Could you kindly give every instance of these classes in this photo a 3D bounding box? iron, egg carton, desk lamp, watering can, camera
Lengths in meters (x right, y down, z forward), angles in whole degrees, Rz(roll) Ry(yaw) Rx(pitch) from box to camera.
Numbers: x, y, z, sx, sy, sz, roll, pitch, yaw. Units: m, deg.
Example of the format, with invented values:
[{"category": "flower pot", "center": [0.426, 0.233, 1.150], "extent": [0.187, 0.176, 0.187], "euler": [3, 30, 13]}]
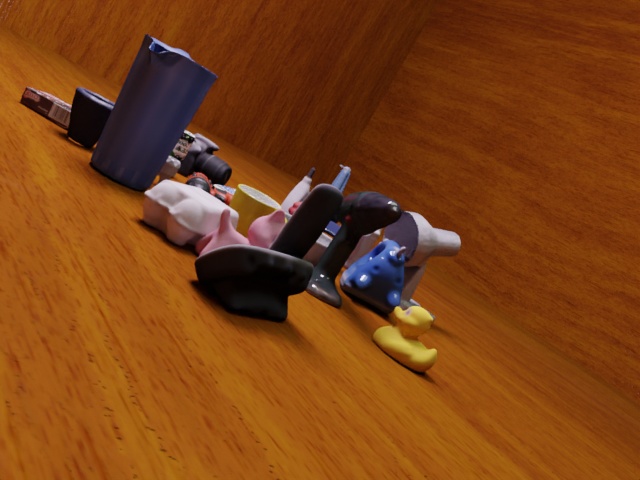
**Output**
[{"category": "iron", "center": [0.123, 0.055, 1.215], "extent": [0.119, 0.141, 0.258], "euler": [30, 7, -8]}, {"category": "egg carton", "center": [-0.191, -0.036, 0.859], "extent": [0.107, 0.069, 0.151], "euler": [33, 8, 17]}, {"category": "desk lamp", "center": [0.217, 0.056, 1.302], "extent": [0.204, 0.213, 0.117], "euler": [25, 9, -37]}, {"category": "watering can", "center": [0.105, -0.022, 1.452], "extent": [0.101, 0.194, 0.172], "euler": [27, 8, -25]}, {"category": "camera", "center": [-0.291, -0.198, 1.423], "extent": [0.136, 0.101, 0.143], "euler": [32, 7, 10]}]

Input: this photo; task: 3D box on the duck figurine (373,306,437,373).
[{"category": "duck figurine", "center": [0.145, 0.148, 0.899], "extent": [0.104, 0.086, 0.078], "euler": [34, 8, 27]}]

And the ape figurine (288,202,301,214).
[{"category": "ape figurine", "center": [-0.064, -0.051, 1.377], "extent": [0.076, 0.092, 0.078], "euler": [30, 7, -8]}]

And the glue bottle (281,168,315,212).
[{"category": "glue bottle", "center": [-0.057, -0.109, 1.472], "extent": [0.037, 0.173, 0.078], "euler": [32, 8, 15]}]

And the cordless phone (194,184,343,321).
[{"category": "cordless phone", "center": [-0.055, -0.002, 0.717], "extent": [0.093, 0.185, 0.148], "euler": [35, 9, 33]}]

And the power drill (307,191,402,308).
[{"category": "power drill", "center": [0.051, 0.005, 1.001], "extent": [0.076, 0.208, 0.229], "euler": [28, 8, -17]}]

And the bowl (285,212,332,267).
[{"category": "bowl", "center": [-0.037, 0.012, 1.131], "extent": [0.167, 0.074, 0.167], "euler": [30, 7, -4]}]

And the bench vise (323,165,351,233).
[{"category": "bench vise", "center": [0.034, -0.097, 1.571], "extent": [0.122, 0.219, 0.207], "euler": [28, 8, -20]}]

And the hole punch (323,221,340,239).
[{"category": "hole punch", "center": [0.012, 0.005, 1.307], "extent": [0.108, 0.091, 0.101], "euler": [31, 7, 5]}]

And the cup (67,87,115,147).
[{"category": "cup", "center": [-0.422, -0.221, 1.083], "extent": [0.091, 0.095, 0.118], "euler": [36, 9, 37]}]

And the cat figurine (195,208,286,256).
[{"category": "cat figurine", "center": [-0.097, -0.002, 0.819], "extent": [0.128, 0.117, 0.067], "euler": [26, 9, -32]}]
